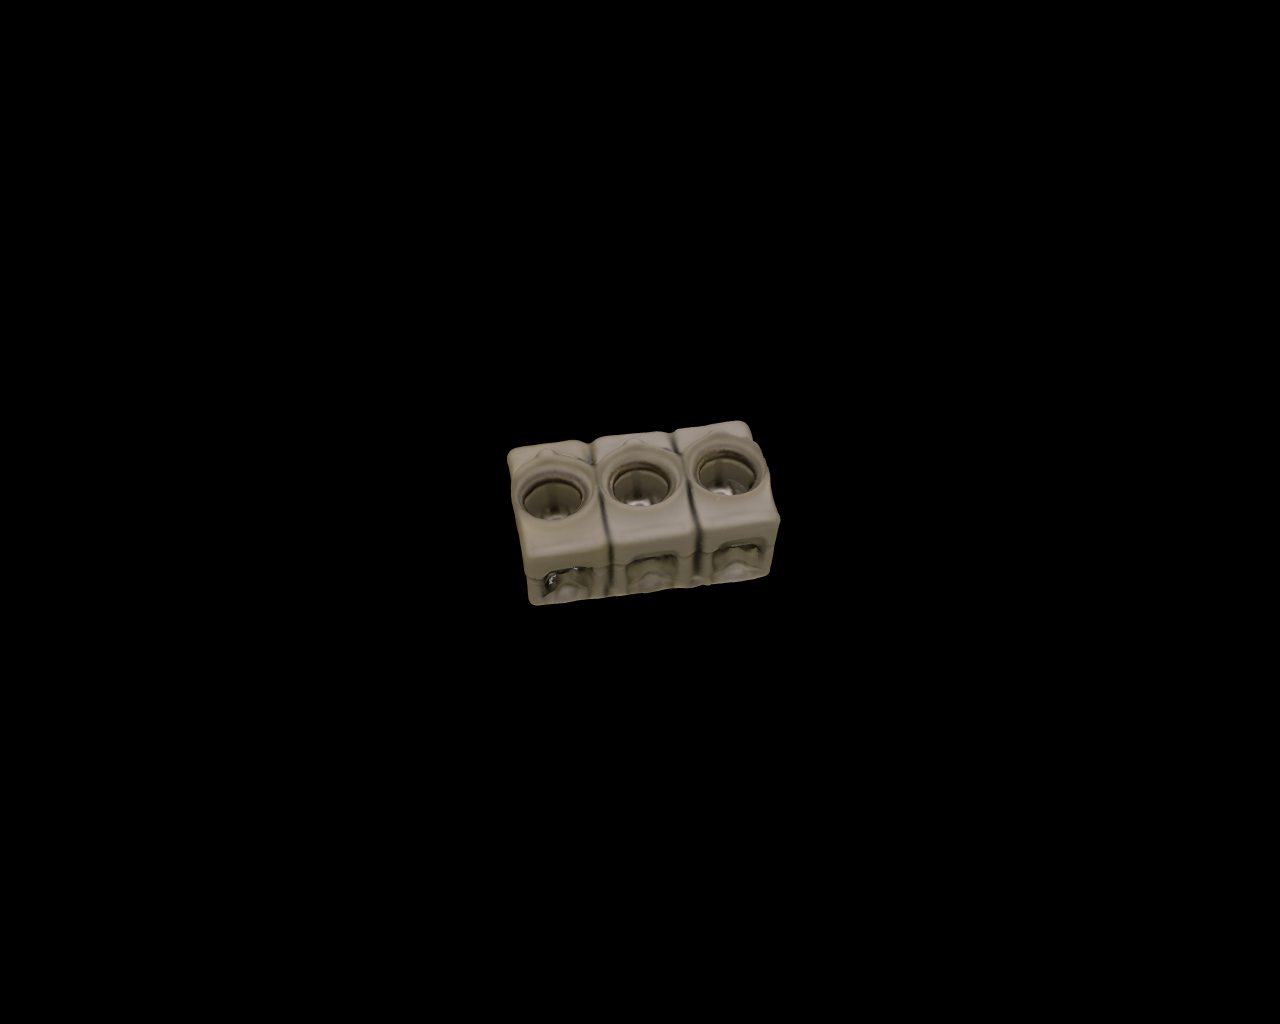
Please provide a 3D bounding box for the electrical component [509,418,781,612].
[{"bbox_3d":[0.001,-0.003,0.650,0.150,0.090,0.061,-7,-40,-6],"label":"electrical component"}]
